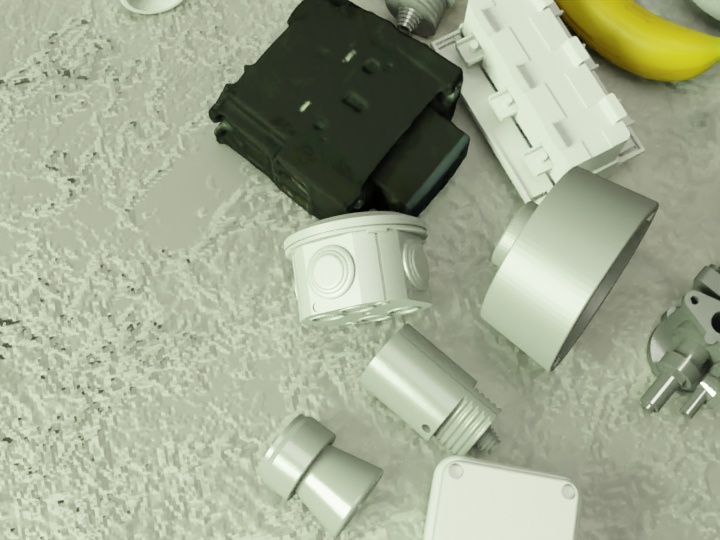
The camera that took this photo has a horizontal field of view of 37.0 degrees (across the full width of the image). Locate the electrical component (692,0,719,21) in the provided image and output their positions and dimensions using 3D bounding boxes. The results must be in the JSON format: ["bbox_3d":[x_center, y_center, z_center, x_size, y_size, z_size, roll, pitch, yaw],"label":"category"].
[{"bbox_3d":[0.249,-0.201,0.667,0.108,0.060,0.108,0,74,-1],"label":"electrical component"}]

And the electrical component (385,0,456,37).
[{"bbox_3d":[0.043,-0.183,0.669,0.043,0.043,0.081,23,75,6],"label":"electrical component"}]

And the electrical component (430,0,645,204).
[{"bbox_3d":[0.107,-0.108,0.638,0.079,0.063,0.121,-27,76,-8],"label":"electrical component"}]

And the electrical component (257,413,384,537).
[{"bbox_3d":[-0.022,0.110,0.582,0.055,0.045,0.045,36,77,10],"label":"electrical component"}]

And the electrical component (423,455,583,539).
[{"bbox_3d":[0.069,0.160,0.563,0.078,0.057,0.113,10,74,2],"label":"electrical component"}]

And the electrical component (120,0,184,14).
[{"bbox_3d":[-0.136,-0.200,0.675,0.044,0.044,0.065,-16,70,-5],"label":"electrical component"}]

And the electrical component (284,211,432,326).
[{"bbox_3d":[0.000,0.000,0.598,0.080,0.080,0.051,-8,79,-3],"label":"electrical component"}]

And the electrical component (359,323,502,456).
[{"bbox_3d":[0.044,0.072,0.595,0.081,0.043,0.043,40,77,10],"label":"electrical component"}]

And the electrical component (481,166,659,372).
[{"bbox_3d":[0.108,-0.006,0.588,0.060,0.108,0.108,33,76,15],"label":"electrical component"}]
